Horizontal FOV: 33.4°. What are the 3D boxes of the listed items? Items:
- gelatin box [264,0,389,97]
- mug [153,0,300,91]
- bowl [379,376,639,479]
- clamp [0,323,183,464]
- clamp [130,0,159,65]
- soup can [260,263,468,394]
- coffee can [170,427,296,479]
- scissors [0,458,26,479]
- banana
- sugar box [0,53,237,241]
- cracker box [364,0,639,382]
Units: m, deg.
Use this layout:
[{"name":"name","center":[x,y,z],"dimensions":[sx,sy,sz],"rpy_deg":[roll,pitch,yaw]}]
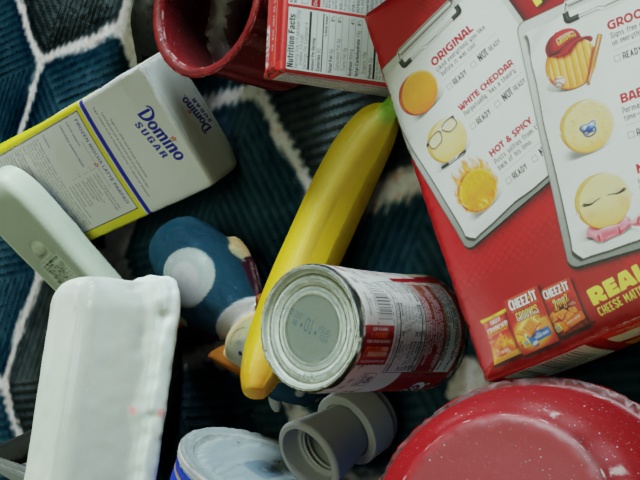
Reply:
[{"name":"gelatin box","center":[0.014,-0.125,0.618],"dimensions":[0.030,0.089,0.073],"rpy_deg":[171,102,-69]},{"name":"mug","center":[-0.042,-0.152,0.671],"dimensions":[0.093,0.081,0.117],"rpy_deg":[14,94,40]},{"name":"bowl","center":[0.081,0.124,0.441],"dimensions":[0.162,0.055,0.162],"rpy_deg":[-13,59,21]},{"name":"clamp","center":[-0.151,0.148,0.757],"dimensions":[0.165,0.036,0.210],"rpy_deg":[45,110,24]},{"name":"clamp","center":[-0.092,-0.186,0.702],"dimensions":[0.039,0.120,0.171],"rpy_deg":[27,107,23]},{"name":"soup can","center":[0.025,0.049,0.578],"dimensions":[0.069,0.102,0.068],"rpy_deg":[-5,82,38]},{"name":"coffee can","center":[-0.054,0.196,0.626],"dimensions":[0.103,0.102,0.140],"rpy_deg":[26,102,39]},{"name":"scissors","center":[-0.148,0.206,0.726],"dimensions":[0.202,0.016,0.096],"rpy_deg":[3,91,24]},{"name":"banana","center":[-0.001,-0.002,0.625],"dimensions":[0.037,0.069,0.198],"rpy_deg":[24,89,5]},{"name":"sugar box","center":[-0.148,-0.058,0.752],"dimensions":[0.177,0.048,0.093],"rpy_deg":[-20,106,35]},{"name":"cracker box","center":[0.130,-0.056,0.522],"dimensions":[0.164,0.072,0.214],"rpy_deg":[-30,65,32]}]
